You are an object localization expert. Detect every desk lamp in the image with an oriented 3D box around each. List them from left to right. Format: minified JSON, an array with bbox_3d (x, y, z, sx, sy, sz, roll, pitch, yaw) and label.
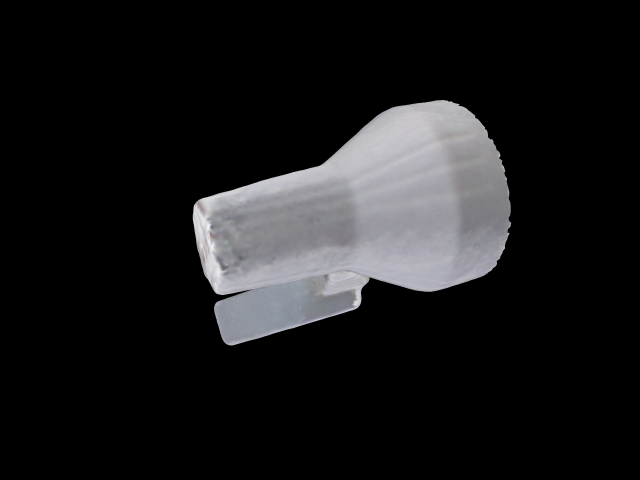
[{"bbox_3d":[0.004,0.001,0.400,0.203,0.213,0.118,-18,79,-3],"label":"desk lamp"}]
